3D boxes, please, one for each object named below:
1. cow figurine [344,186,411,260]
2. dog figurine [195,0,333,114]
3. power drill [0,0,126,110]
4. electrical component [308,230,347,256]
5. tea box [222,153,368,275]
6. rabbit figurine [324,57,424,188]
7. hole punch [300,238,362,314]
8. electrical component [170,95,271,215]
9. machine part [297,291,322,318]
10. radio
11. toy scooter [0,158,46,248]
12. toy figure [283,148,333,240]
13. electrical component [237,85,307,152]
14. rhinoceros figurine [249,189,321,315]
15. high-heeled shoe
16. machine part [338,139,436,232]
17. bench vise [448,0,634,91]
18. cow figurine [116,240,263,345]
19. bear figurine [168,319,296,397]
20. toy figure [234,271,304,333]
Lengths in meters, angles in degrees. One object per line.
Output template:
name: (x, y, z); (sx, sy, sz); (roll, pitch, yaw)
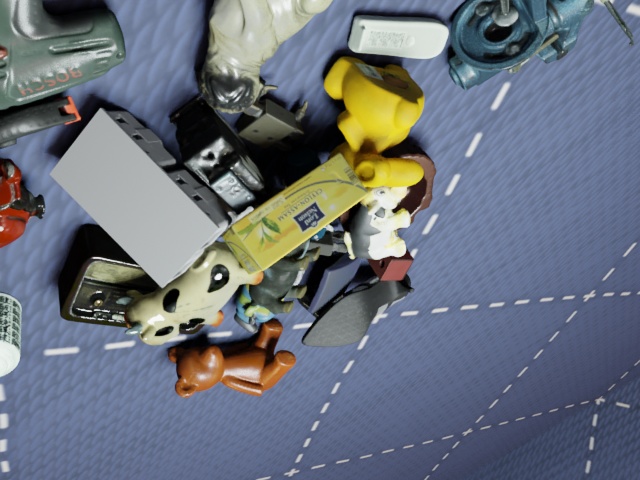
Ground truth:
cow figurine: (0.082, -0.037, 0.806); (0.098, 0.068, 0.167); (-12, 139, -7)
dog figurine: (-0.055, -0.237, 0.600); (0.172, 0.121, 0.190); (-10, 150, -15)
power drill: (-0.309, -0.213, 0.486); (0.232, 0.086, 0.207); (-16, 134, -16)
electrical component: (-0.002, -0.003, 0.878); (0.094, 0.063, 0.021); (7, 125, -11)
tea box: (-0.034, -0.031, 0.684); (0.169, 0.068, 0.098); (-37, -176, -17)
rabbit figurine: (0.071, -0.133, 0.720); (0.122, 0.162, 0.173); (-5, 139, -40)
hole punch: (0.020, 0.059, 0.938); (0.116, 0.092, 0.142); (-4, 131, -30)
electrical component: (-0.120, -0.098, 0.663); (0.058, 0.134, 0.114); (-36, 136, 8)
machine part: (0.004, 0.137, 1.025); (0.039, 0.084, 0.138); (-53, 148, -9)
radio: (-0.260, 0.068, 0.803); (0.229, 0.073, 0.131); (18, 122, -39)
toy scooter: (-0.367, -0.043, 0.589); (0.135, 0.075, 0.184); (-21, 170, 1)
toy figure: (-0.014, -0.065, 0.806); (0.058, 0.064, 0.154); (-55, 149, -35)
electrical component: (-0.063, -0.160, 0.703); (0.102, 0.045, 0.078); (16, 150, -36)
rhinoceros figurine: (-0.061, 0.017, 0.792); (0.073, 0.112, 0.190); (-44, 149, -59)
high-heeled shoe: (0.065, 0.119, 0.988); (0.249, 0.145, 0.086); (-21, 97, -14)
machine part: (0.099, -0.081, 0.860); (0.179, 0.056, 0.179); (-15, 139, -14)
bench vise: (0.257, -0.287, 0.670); (0.224, 0.129, 0.240); (-19, 161, 18)
cow figurine: (-0.187, 0.077, 0.735); (0.195, 0.086, 0.127); (-44, 143, 22)
bear figurine: (-0.164, 0.216, 0.979); (0.196, 0.120, 0.132); (15, 120, -32)
toy figure: (-0.092, 0.076, 0.899); (0.089, 0.082, 0.180); (12, 128, -39)
